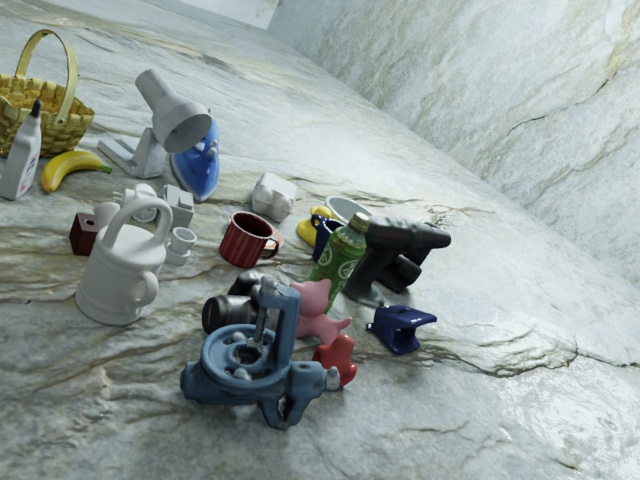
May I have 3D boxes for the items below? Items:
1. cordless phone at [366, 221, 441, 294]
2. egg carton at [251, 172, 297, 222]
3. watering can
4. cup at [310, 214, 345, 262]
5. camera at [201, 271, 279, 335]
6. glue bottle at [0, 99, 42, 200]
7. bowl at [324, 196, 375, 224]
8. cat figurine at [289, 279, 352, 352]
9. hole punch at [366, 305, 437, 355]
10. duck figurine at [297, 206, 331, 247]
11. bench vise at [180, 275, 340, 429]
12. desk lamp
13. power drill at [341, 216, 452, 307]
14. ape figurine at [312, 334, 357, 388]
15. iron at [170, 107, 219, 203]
[{"bbox_3d":[0.192,0.017,1.353,0.147,0.185,0.094,29,24,0],"label":"cordless phone"},{"bbox_3d":[-0.112,-0.108,1.403,0.107,0.069,0.150,25,24,-10],"label":"egg carton"},{"bbox_3d":[-0.280,0.015,0.824,0.172,0.194,0.101,34,24,11],"label":"watering can"},{"bbox_3d":[0.012,0.005,1.289,0.117,0.095,0.092,37,25,17],"label":"cup"},{"bbox_3d":[-0.120,0.109,0.932,0.137,0.100,0.142,10,31,-37],"label":"camera"},{"bbox_3d":[-0.488,-0.154,0.951,0.037,0.173,0.078,21,25,-17],"label":"glue bottle"},{"bbox_3d":[0.073,-0.040,1.467,0.168,0.074,0.167,24,24,-11],"label":"bowl"},{"bbox_3d":[-0.003,0.126,1.006,0.127,0.117,0.067,33,24,9],"label":"cat figurine"},{"bbox_3d":[0.164,0.164,1.149,0.109,0.091,0.100,-3,40,-51],"label":"hole punch"},{"bbox_3d":[-0.002,-0.038,1.367,0.078,0.086,0.104,9,31,-38],"label":"duck figurine"},{"bbox_3d":[-0.061,0.145,0.779,0.208,0.219,0.121,10,30,-37],"label":"bench vise"},{"bbox_3d":[-0.350,-0.238,1.218,0.203,0.213,0.118,37,25,17],"label":"desk lamp"},{"bbox_3d":[0.143,0.040,1.225,0.230,0.208,0.075,17,27,-25],"label":"power drill"},{"bbox_3d":[0.028,0.194,0.939,0.077,0.092,0.076,38,25,19],"label":"ape figurine"},{"bbox_3d":[-0.268,-0.205,1.334,0.119,0.141,0.257,16,27,-27],"label":"iron"}]
